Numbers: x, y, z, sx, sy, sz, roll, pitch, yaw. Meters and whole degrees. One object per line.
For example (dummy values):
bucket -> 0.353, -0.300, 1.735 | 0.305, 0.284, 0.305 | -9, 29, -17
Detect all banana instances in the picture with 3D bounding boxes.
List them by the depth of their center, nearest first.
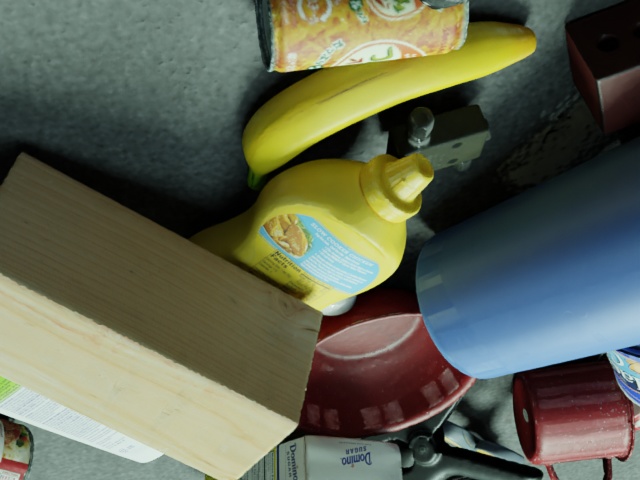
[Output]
banana -> 0.029, -0.087, 0.624 | 0.198, 0.037, 0.069 | -24, 169, 14

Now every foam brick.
foam brick -> 0.194, -0.108, 0.636 | 0.078, 0.053, 0.051 | -20, 140, 5

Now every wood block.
wood block -> -0.114, 0.050, 0.634 | 0.206, 0.090, 0.090 | 29, 133, -15

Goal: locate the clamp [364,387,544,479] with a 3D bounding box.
clamp -> 0.102, 0.180, 0.907 | 0.172, 0.120, 0.039 | -34, 165, 27

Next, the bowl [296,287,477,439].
bowl -> 0.040, 0.085, 0.809 | 0.162, 0.055, 0.162 | -9, 140, -8

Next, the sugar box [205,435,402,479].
sugar box -> -0.018, 0.200, 0.890 | 0.093, 0.048, 0.177 | 11, 153, -30

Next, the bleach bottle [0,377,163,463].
bleach bottle -> -0.193, 0.077, 0.721 | 0.103, 0.068, 0.250 | -40, 132, 25

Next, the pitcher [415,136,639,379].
pitcher -> 0.191, 0.016, 0.683 | 0.243, 0.149, 0.144 | -24, 167, 37

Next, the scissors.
scissors -> 0.174, 0.206, 0.986 | 0.201, 0.096, 0.016 | 34, 77, -41

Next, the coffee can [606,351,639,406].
coffee can -> 0.263, 0.060, 0.816 | 0.103, 0.103, 0.140 | -25, 140, 11

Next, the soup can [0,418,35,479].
soup can -> -0.271, 0.155, 0.780 | 0.069, 0.068, 0.102 | -39, 134, 26

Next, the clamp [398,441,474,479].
clamp -> 0.060, 0.252, 1.026 | 0.210, 0.036, 0.164 | -30, 138, 17

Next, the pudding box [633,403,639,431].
pudding box -> 0.308, 0.128, 0.960 | 0.090, 0.039, 0.113 | -10, 140, -6

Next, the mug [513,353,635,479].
mug -> 0.216, 0.160, 0.914 | 0.081, 0.117, 0.093 | -6, 170, -4

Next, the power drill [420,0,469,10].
power drill -> 0.046, -0.191, 0.443 | 0.187, 0.057, 0.185 | 12, 132, -36

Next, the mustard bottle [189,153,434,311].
mustard bottle -> -0.004, 0.000, 0.665 | 0.096, 0.058, 0.192 | 36, 132, -25

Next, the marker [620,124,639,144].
marker -> 0.261, -0.080, 0.717 | 0.121, 0.020, 0.020 | -13, 140, -2
